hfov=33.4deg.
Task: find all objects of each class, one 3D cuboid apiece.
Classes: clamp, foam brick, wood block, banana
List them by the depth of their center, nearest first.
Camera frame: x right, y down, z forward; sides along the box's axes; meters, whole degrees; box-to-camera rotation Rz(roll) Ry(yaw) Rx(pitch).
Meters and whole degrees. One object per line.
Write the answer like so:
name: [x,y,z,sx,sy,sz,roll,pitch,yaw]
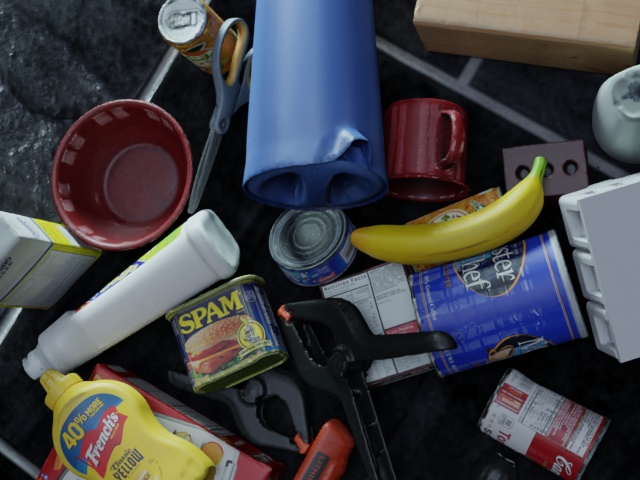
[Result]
banana: [0.125,-0.012,0.984,0.198,0.037,0.069,-20,43,12]
clamp: [0.036,0.108,0.990,0.210,0.036,0.165,45,120,39]
foam brick: [0.217,-0.062,1.016,0.078,0.051,0.053,-6,81,14]
wood block: [0.204,-0.224,1.023,0.206,0.090,0.091,11,84,17]
clamp: [-0.061,0.141,1.073,0.171,0.039,0.120,36,96,18]

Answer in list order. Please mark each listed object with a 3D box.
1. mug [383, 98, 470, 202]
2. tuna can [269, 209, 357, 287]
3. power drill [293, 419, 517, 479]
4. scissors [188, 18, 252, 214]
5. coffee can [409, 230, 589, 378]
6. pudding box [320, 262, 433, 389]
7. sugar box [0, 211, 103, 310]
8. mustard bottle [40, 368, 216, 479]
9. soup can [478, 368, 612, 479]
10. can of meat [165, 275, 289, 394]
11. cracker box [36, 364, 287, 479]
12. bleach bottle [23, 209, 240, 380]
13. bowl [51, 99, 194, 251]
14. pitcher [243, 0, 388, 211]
mug: [0.105,-0.089,1.023,0.093,0.117,0.081,9,77,-18]
tuna can: [-0.007,0.001,1.063,0.086,0.033,0.086,-12,55,19]
power drill: [0.072,0.248,1.010,0.188,0.057,0.184,30,88,18]
scissors: [-0.089,-0.126,1.102,0.016,0.096,0.202,14,100,39]
coffee can: [0.164,0.059,0.987,0.140,0.102,0.103,-18,78,12]
pudding box: [0.059,0.084,1.047,0.090,0.039,0.113,-20,75,14]
sugar box: [-0.300,0.024,1.082,0.093,0.176,0.048,-46,74,5]
mustard bottle: [-0.196,0.191,1.016,0.192,0.058,0.096,40,93,16]
soup can: [0.205,0.170,0.979,0.102,0.068,0.068,28,90,18]
can of meat: [-0.090,0.094,1.045,0.102,0.057,0.084,-26,71,12]
cracker box: [-0.164,0.245,1.069,0.214,0.072,0.164,28,90,16]
bleach bottle: [-0.200,0.067,1.088,0.251,0.102,0.068,-35,100,9]
bowl: [-0.200,-0.065,1.130,0.162,0.055,0.162,-2,82,15]
pitcher: [-0.010,-0.153,1.012,0.149,0.145,0.243,-5,73,17]
